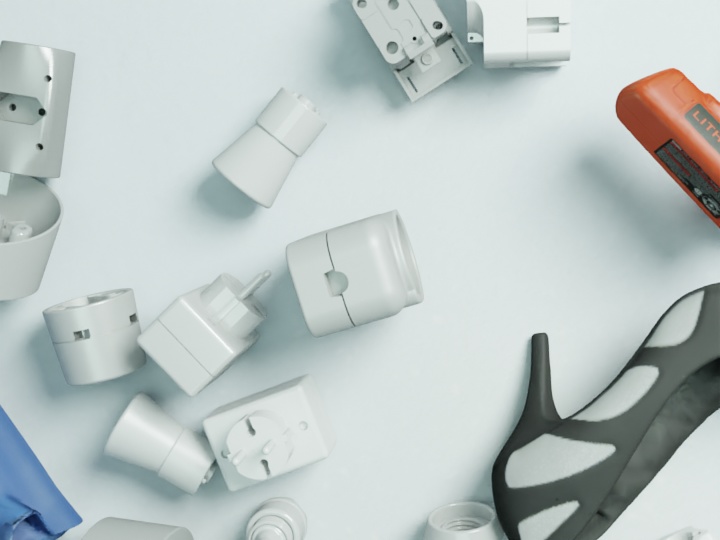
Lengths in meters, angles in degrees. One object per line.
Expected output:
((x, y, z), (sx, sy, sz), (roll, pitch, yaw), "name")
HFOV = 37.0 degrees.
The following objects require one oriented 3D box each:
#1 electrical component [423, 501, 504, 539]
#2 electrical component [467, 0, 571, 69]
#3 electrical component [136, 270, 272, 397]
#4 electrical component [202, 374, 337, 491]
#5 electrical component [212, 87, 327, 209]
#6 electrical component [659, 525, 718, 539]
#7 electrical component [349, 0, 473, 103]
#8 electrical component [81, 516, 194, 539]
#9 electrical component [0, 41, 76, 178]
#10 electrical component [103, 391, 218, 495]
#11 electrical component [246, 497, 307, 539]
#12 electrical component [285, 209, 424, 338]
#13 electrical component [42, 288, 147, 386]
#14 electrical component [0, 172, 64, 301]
((0.064, 0.173, 0.646), (0.066, 0.048, 0.055), (-4, 103, 8), "electrical component")
((0.088, -0.160, 0.604), (0.056, 0.050, 0.089), (-1, 96, 7), "electrical component")
((-0.082, 0.028, 0.638), (0.077, 0.066, 0.047), (-44, 89, 9), "electrical component")
((-0.057, 0.100, 0.637), (0.066, 0.077, 0.047), (-21, 93, 9), "electrical component")
((-0.051, -0.075, 0.637), (0.044, 0.044, 0.065), (39, 94, 2), "electrical component")
((0.200, 0.186, 0.630), (0.043, 0.043, 0.062), (-29, 93, 9), "electrical component")
((0.025, -0.140, 0.608), (0.042, 0.064, 0.081), (-32, 91, 10), "electrical component")
((-0.148, 0.201, 0.646), (0.060, 0.108, 0.108), (11, 97, 12), "electrical component")
((-0.217, -0.100, 0.653), (0.079, 0.043, 0.077), (10, 97, 6), "electrical component")
((-0.119, 0.110, 0.665), (0.065, 0.044, 0.044), (30, 99, -1), "electrical component")
((-0.053, 0.160, 0.650), (0.035, 0.061, 0.035), (1, 95, 8), "electrical component")
((0.000, 0.000, 0.610), (0.059, 0.095, 0.053), (-17, 94, 9), "electrical component")
((-0.160, 0.041, 0.656), (0.055, 0.055, 0.047), (-12, 98, 8), "electrical component")
((-0.231, -0.023, 0.639), (0.099, 0.099, 0.064), (17, 104, 5), "electrical component")
